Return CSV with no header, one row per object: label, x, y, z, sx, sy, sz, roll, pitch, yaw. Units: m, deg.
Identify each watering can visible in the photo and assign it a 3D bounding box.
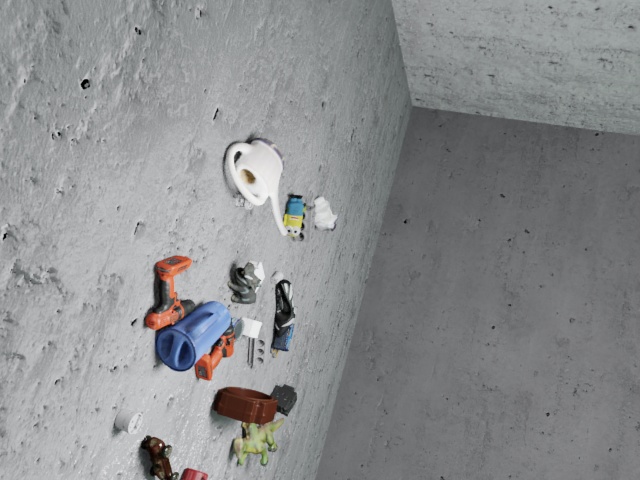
watering can,-0.183,-0.195,1.714,0.342,0.103,0.229,53,43,-31

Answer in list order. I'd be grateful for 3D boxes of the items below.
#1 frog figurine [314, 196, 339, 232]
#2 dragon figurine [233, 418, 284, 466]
frog figurine,0.008,-0.125,2.480,0.157,0.122,0.140,48,57,-23
dragon figurine,-0.263,0.819,2.236,0.416,0.122,0.239,-44,134,-62
